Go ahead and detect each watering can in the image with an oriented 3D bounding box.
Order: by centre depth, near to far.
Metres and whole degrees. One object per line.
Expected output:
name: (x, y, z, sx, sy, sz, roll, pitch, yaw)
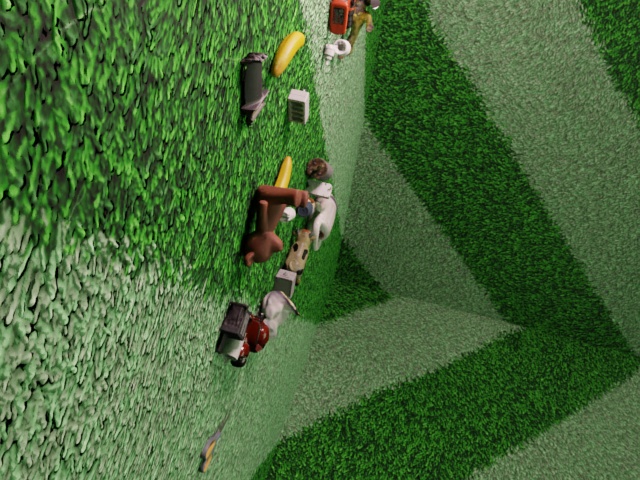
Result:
watering can: (0.006, -0.105, 2.088, 0.339, 0.104, 0.230, 95, 10, -52)

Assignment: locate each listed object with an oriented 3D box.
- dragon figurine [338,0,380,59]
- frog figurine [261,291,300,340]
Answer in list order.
dragon figurine: (0.136, -0.855, 1.851, 0.245, 0.122, 0.408, -130, -126, -77)
frog figurine: (-0.155, 0.239, 1.594, 0.160, 0.123, 0.136, -38, 173, -11)
